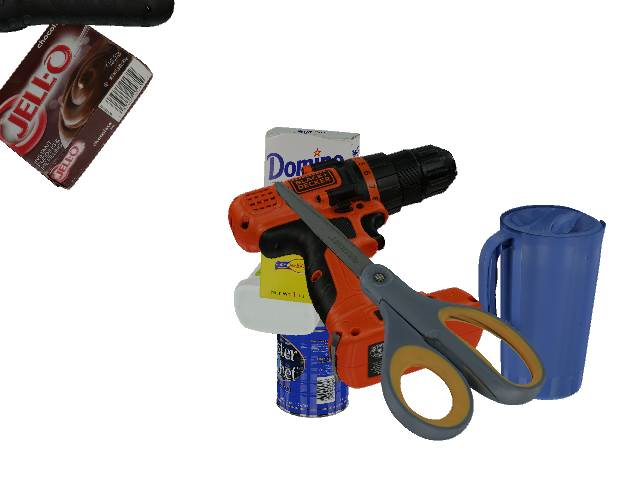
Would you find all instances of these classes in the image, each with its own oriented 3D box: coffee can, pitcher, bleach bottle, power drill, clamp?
[{"bbox_3d":[-0.010,0.160,1.481,0.103,0.140,0.103,1,17,0],"label":"coffee can"},{"bbox_3d":[0.288,0.083,1.400,0.149,0.243,0.144,6,20,16],"label":"pitcher"},{"bbox_3d":[-0.013,0.017,1.305,0.103,0.068,0.250,6,33,18],"label":"bleach bottle"},{"bbox_3d":[0.044,0.009,0.773,0.184,0.057,0.188,-18,45,-12],"label":"power drill"},{"bbox_3d":[-0.174,-0.142,0.607,0.171,0.039,0.120,-5,23,-12],"label":"clamp"}]

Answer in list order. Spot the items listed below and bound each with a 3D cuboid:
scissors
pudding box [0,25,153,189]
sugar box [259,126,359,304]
[{"bbox_3d":[0.027,0.039,0.592,0.202,0.016,0.096,31,52,20],"label":"scissors"},{"bbox_3d":[-0.195,-0.109,0.815,0.090,0.113,0.039,35,-4,28],"label":"pudding box"},{"bbox_3d":[-0.012,-0.025,1.098,0.093,0.176,0.048,5,16,13],"label":"sugar box"}]
